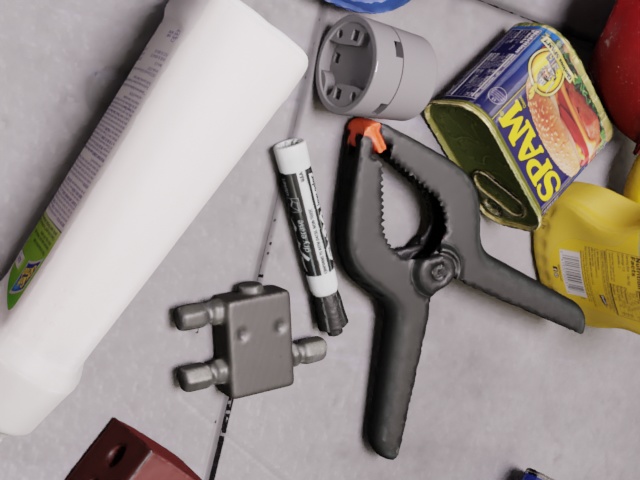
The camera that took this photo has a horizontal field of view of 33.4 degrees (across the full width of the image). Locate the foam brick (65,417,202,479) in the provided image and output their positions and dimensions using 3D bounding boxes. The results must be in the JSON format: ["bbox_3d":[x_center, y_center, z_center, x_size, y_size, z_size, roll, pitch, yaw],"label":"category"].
[{"bbox_3d":[-0.105,0.144,0.567,0.051,0.053,0.078,44,77,-31],"label":"foam brick"}]

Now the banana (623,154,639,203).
[{"bbox_3d":[0.244,-0.004,0.744,0.069,0.037,0.198,-8,124,3],"label":"banana"}]

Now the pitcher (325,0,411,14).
[{"bbox_3d":[-0.002,-0.218,0.516,0.242,0.145,0.149,15,80,-29],"label":"pitcher"}]

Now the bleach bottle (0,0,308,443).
[{"bbox_3d":[-0.107,-0.003,0.518,0.068,0.103,0.251,35,88,-20],"label":"bleach bottle"}]

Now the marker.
[{"bbox_3d":[-0.004,0.001,0.618,0.020,0.020,0.121,-24,112,-25],"label":"marker"}]

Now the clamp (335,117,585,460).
[{"bbox_3d":[0.060,0.025,0.650,0.164,0.036,0.210,-38,114,-10],"label":"clamp"}]

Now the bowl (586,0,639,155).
[{"bbox_3d":[0.212,-0.137,0.670,0.055,0.162,0.162,27,85,11],"label":"bowl"}]

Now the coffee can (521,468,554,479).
[{"bbox_3d":[0.147,0.240,0.714,0.102,0.103,0.140,39,79,-32],"label":"coffee can"}]

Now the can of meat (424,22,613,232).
[{"bbox_3d":[0.125,-0.071,0.660,0.083,0.058,0.102,-45,120,-18],"label":"can of meat"}]

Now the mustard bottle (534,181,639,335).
[{"bbox_3d":[0.217,0.023,0.655,0.058,0.192,0.096,-24,112,-25],"label":"mustard bottle"}]
